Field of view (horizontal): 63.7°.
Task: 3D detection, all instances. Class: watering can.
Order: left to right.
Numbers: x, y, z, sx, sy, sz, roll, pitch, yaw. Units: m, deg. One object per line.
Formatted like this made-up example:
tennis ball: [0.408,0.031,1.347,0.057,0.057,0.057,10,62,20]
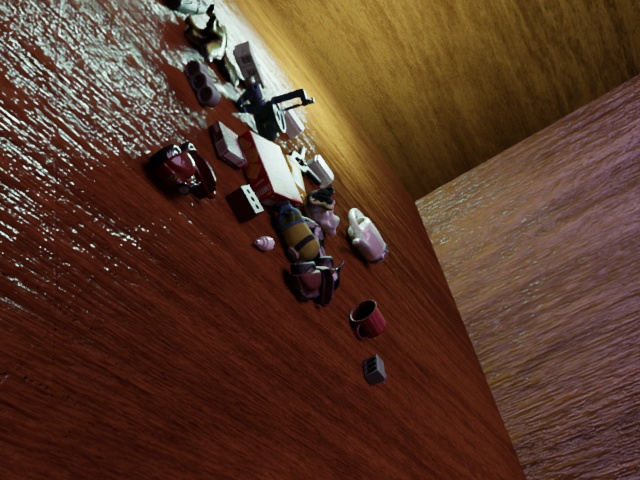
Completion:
watering can: [0.175,0.005,1.981,0.222,0.103,0.354,54,17,-19]

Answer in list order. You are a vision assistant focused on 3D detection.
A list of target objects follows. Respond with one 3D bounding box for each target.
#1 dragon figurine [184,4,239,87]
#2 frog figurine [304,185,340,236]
dragon figurine: [-0.319,-0.598,1.649,0.238,0.121,0.420,52,19,-48]
frog figurine: [0.005,-0.087,1.736,0.155,0.123,0.140,93,-20,-44]
